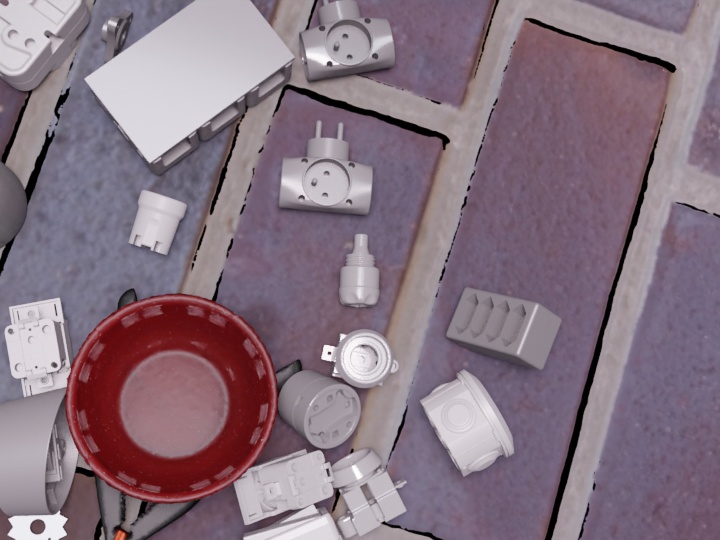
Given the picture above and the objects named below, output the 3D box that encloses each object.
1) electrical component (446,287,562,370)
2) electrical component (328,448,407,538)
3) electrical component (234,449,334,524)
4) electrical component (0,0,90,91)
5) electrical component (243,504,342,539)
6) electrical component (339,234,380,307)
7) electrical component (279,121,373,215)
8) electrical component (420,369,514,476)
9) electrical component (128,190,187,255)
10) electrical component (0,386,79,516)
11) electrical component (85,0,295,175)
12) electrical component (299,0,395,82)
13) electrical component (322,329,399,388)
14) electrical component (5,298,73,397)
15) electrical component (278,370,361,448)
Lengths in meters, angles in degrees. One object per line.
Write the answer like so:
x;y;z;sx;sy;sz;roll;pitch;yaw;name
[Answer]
0.132;0.056;0.913;0.076;0.083;0.047;31;78;-40;electrical component
0.004;0.182;0.894;0.066;0.048;0.055;-27;94;-8;electrical component
-0.059;0.174;0.873;0.081;0.064;0.042;-11;84;-48;electrical component
-0.275;-0.202;0.906;0.054;0.059;0.095;36;81;-1;electrical component
-0.061;0.233;0.873;0.096;0.061;0.061;-22;86;-8;electrical component
0.000;0.000;0.921;0.035;0.035;0.061;3;80;-5;electrical component
-0.029;-0.089;0.924;0.077;0.044;0.079;5;83;-5;electrical component
0.089;0.127;0.893;0.051;0.080;0.080;-30;87;-3;electrical component
-0.172;-0.040;0.907;0.040;0.040;0.046;18;88;-3;electrical component
-0.253;0.144;0.848;0.064;0.099;0.099;-7;84;0;electrical component
-0.142;-0.162;0.913;0.150;0.061;0.089;-38;88;-9;electrical component
-0.015;-0.210;0.940;0.077;0.044;0.079;-11;85;-7;electrical component
0.002;0.075;0.902;0.066;0.055;0.048;12;82;-4;electrical component
-0.260;0.065;0.873;0.042;0.064;0.081;-11;85;-6;electrical component
-0.035;0.113;0.888;0.055;0.047;0.055;-12;111;-34;electrical component
